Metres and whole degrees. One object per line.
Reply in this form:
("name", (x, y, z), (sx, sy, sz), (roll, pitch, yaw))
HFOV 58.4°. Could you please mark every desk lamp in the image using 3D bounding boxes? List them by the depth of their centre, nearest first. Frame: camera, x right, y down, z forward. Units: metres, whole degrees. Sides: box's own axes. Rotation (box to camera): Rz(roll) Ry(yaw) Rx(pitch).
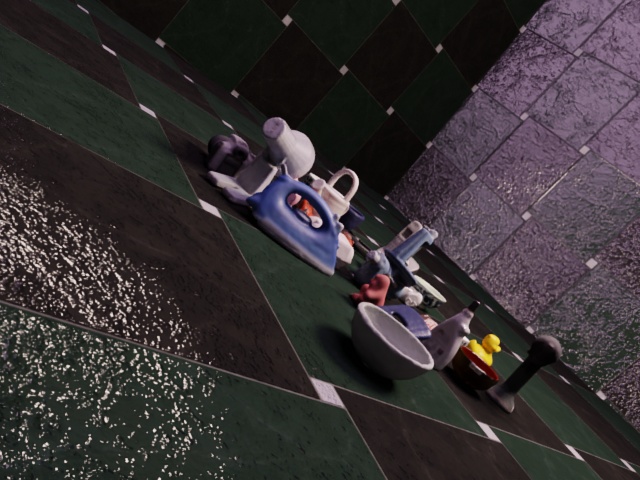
("desk lamp", (-0.124, -0.182, 1.350), (0.117, 0.213, 0.204), (42, 12, 19))

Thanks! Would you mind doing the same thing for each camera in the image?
("camera", (-0.223, -0.217, 1.465), (0.144, 0.100, 0.136), (29, 15, -39))

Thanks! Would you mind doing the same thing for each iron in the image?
("iron", (-0.034, -0.048, 1.291), (0.258, 0.141, 0.118), (38, 11, -5))

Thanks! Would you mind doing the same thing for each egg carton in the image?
("egg carton", (0.013, 0.005, 1.415), (0.151, 0.069, 0.107), (33, 12, -24))

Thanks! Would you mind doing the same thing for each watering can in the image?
("watering can", (0.033, -0.121, 1.648), (0.100, 0.194, 0.173), (42, 12, 15))

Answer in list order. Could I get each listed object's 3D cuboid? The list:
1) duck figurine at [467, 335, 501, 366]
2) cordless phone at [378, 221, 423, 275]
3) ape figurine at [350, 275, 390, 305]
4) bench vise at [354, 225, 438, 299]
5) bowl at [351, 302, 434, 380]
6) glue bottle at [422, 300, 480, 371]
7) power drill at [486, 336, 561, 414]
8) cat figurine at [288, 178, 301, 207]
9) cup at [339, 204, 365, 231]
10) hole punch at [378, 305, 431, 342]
("duck figurine", (0.467, 0.304, 1.623), (0.105, 0.086, 0.077), (33, 13, -26))
("cordless phone", (0.272, 0.033, 1.814), (0.094, 0.185, 0.147), (27, 16, -44))
("ape figurine", (0.117, 0.114, 1.261), (0.076, 0.092, 0.078), (42, 12, 16))
("bench vise", (0.204, 0.053, 1.441), (0.121, 0.219, 0.208), (43, 12, 20))
("bowl", (0.112, 0.189, 0.998), (0.168, 0.074, 0.167), (37, 12, -8))
("glue bottle", (0.293, 0.201, 1.262), (0.037, 0.173, 0.078), (27, 16, -44))
("power drill", (0.498, 0.313, 1.375), (0.075, 0.208, 0.230), (43, 12, 20))
("cat figurine", (-0.082, -0.111, 1.447), (0.067, 0.117, 0.128), (39, 11, 0))
("cup", (0.070, -0.067, 1.805), (0.118, 0.095, 0.091), (32, 13, -31))
("hole punch", (0.149, 0.175, 1.126), (0.101, 0.091, 0.108), (29, 15, -40))
